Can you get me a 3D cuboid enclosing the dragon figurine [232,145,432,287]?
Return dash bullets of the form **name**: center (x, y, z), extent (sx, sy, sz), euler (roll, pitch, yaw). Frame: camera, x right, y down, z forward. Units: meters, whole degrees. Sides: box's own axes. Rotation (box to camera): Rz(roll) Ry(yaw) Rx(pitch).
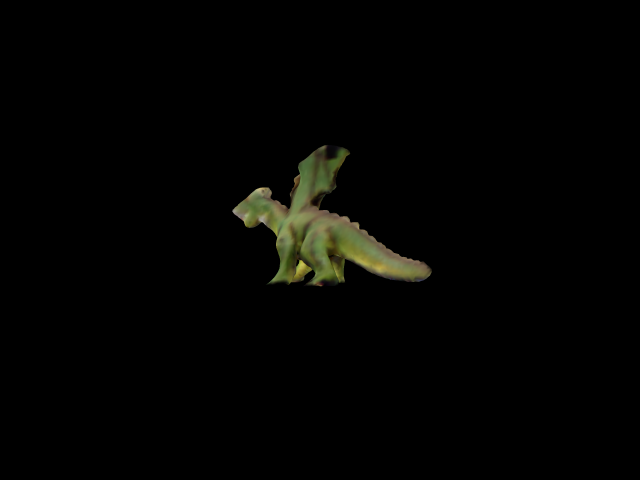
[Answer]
- **dragon figurine**: center (0.003, -0.043, 0.850), extent (0.408, 0.245, 0.122), euler (-6, -11, 39)
